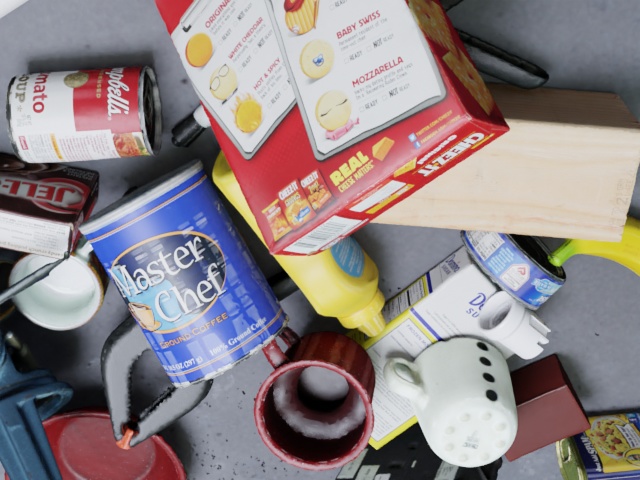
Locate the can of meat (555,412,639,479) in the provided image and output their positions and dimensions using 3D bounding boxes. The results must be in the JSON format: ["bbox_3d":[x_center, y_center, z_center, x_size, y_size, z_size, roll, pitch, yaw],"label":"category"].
[{"bbox_3d":[0.254,0.193,0.917,0.084,0.102,0.057,-7,116,2],"label":"can of meat"}]

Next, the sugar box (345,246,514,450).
[{"bbox_3d":[0.085,0.092,0.901,0.176,0.048,0.093,-38,110,15],"label":"sugar box"}]

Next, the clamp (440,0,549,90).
[{"bbox_3d":[0.088,-0.152,0.780,0.171,0.039,0.120,-12,112,13],"label":"clamp"}]

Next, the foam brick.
[{"bbox_3d":[0.184,0.144,0.922,0.078,0.051,0.053,-25,113,13],"label":"foam brick"}]

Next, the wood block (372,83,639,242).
[{"bbox_3d":[0.121,-0.063,0.795,0.206,0.091,0.090,5,116,-1],"label":"wood block"}]

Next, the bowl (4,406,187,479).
[{"bbox_3d":[-0.196,0.205,0.959,0.162,0.055,0.162,1,117,1],"label":"bowl"}]

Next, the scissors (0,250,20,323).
[{"bbox_3d":[-0.319,0.081,0.922,0.096,0.016,0.202,30,113,-14],"label":"scissors"}]

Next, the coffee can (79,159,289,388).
[{"bbox_3d":[-0.101,0.024,0.801,0.103,0.102,0.140,-26,100,14],"label":"coffee can"}]

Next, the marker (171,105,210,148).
[{"bbox_3d":[-0.069,-0.112,0.815,0.121,0.020,0.020,-39,110,19],"label":"marker"}]

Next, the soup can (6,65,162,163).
[{"bbox_3d":[-0.175,-0.094,0.800,0.102,0.068,0.068,-3,117,3],"label":"soup can"}]

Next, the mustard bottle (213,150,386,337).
[{"bbox_3d":[-0.006,0.001,0.828,0.058,0.096,0.191,-31,112,14],"label":"mustard bottle"}]

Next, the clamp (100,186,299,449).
[{"bbox_3d":[-0.128,0.069,0.875,0.164,0.036,0.210,31,95,-10],"label":"clamp"}]

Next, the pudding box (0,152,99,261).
[{"bbox_3d":[-0.235,-0.030,0.822,0.113,0.090,0.039,10,118,-3],"label":"pudding box"}]

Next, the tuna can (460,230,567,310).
[{"bbox_3d":[0.152,0.012,0.836,0.086,0.086,0.034,38,109,-17],"label":"tuna can"}]

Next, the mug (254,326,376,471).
[{"bbox_3d":[-0.007,0.114,0.847,0.093,0.081,0.117,-38,98,17],"label":"mug"}]

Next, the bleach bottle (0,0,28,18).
[{"bbox_3d":[-0.289,-0.184,0.761,0.251,0.068,0.102,-25,112,16],"label":"bleach bottle"}]

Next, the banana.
[{"bbox_3d":[0.263,0.027,0.858,0.197,0.037,0.069,28,85,-22],"label":"banana"}]

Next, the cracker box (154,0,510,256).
[{"bbox_3d":[0.002,-0.119,0.707,0.164,0.072,0.214,-34,70,27],"label":"cracker box"}]
